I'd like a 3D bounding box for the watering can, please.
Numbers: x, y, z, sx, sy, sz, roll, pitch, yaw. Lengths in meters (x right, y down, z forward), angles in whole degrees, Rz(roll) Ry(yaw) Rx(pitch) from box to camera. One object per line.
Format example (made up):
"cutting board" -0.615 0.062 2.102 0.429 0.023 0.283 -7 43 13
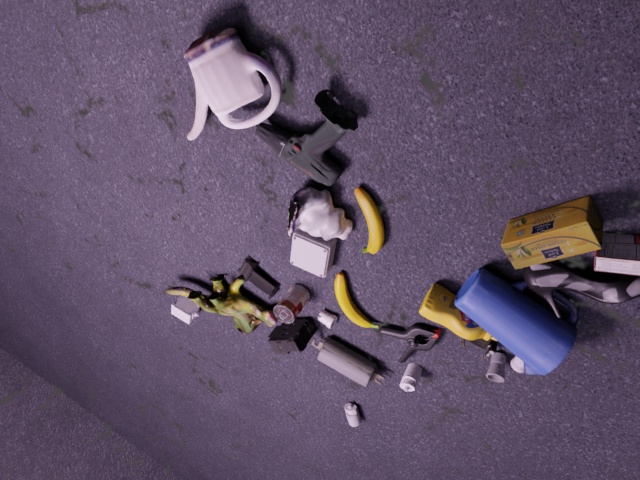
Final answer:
"watering can" -0.241 -0.354 1.197 0.345 0.106 0.221 -10 115 37

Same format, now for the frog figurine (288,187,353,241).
"frog figurine" 0.004 -0.064 1.279 0.159 0.125 0.134 4 124 -15

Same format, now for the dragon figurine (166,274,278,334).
"dragon figurine" -0.303 0.231 1.677 0.409 0.125 0.238 -4 128 36
